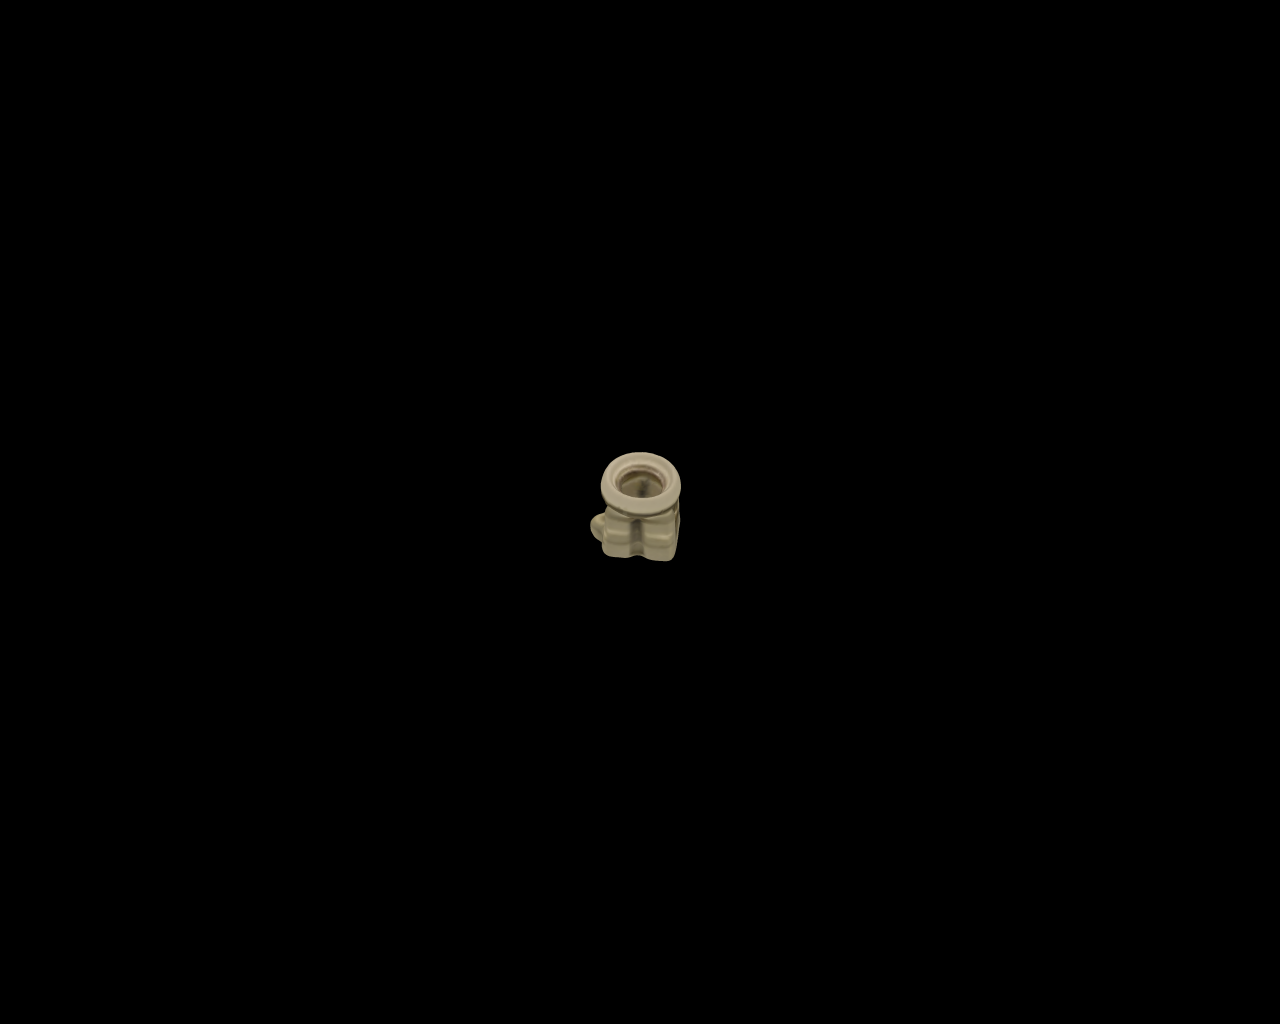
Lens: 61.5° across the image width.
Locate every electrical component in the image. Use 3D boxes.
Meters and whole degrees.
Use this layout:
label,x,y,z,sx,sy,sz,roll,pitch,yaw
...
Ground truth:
label,x,y,z,sx,sy,sz,roll,pitch,yaw
electrical component,0.001,-0.003,0.650,0.066,0.048,0.055,4,-43,4
